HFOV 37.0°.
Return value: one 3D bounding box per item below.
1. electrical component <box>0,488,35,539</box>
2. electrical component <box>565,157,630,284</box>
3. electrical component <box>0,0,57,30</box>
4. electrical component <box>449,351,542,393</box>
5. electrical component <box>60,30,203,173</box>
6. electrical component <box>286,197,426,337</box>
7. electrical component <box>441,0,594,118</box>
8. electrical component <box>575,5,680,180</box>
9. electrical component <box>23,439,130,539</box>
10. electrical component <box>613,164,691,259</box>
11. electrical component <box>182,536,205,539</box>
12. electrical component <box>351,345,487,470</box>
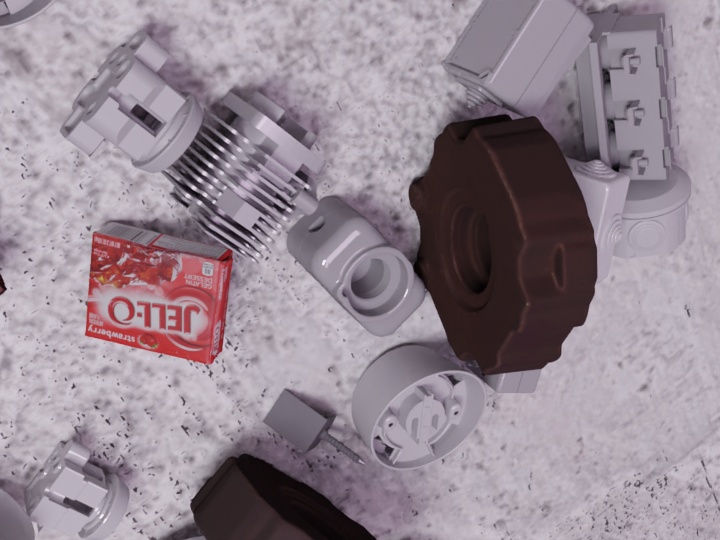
[{"bbox_3d":[-0.264,0.163,0.673,0.064,0.099,0.099,-45,125,4],"label":"electrical component"},{"bbox_3d":[0.147,-0.038,0.804,0.048,0.100,0.099,-22,127,-51],"label":"electrical component"},{"bbox_3d":[-0.204,-0.178,0.571,0.099,0.064,0.099,-11,117,-24],"label":"electrical component"},{"bbox_3d":[0.105,0.059,0.855,0.077,0.047,0.065,4,110,-29],"label":"electrical component"},{"bbox_3d":[-0.133,-0.095,0.651,0.057,0.058,0.078,38,91,-32],"label":"electrical component"},{"bbox_3d":[0.000,0.000,0.764,0.053,0.059,0.095,-45,125,-4],"label":"electrical component"},{"bbox_3d":[0.109,-0.150,0.754,0.061,0.062,0.096,29,96,-35],"label":"electrical component"},{"bbox_3d":[0.201,-0.128,0.806,0.078,0.063,0.121,-55,140,-50],"label":"electrical component"},{"bbox_3d":[-0.193,0.156,0.739,0.055,0.048,0.066,35,93,-28],"label":"electrical component"},{"bbox_3d":[0.220,-0.050,0.850,0.080,0.080,0.051,-25,126,-17],"label":"electrical component"},{"bbox_3d":[-0.113,0.255,0.797,0.108,0.060,0.108,-7,128,-8],"label":"electrical component"},{"bbox_3d":[0.045,0.108,0.834,0.099,0.064,0.099,-11,117,-24],"label":"electrical component"}]
